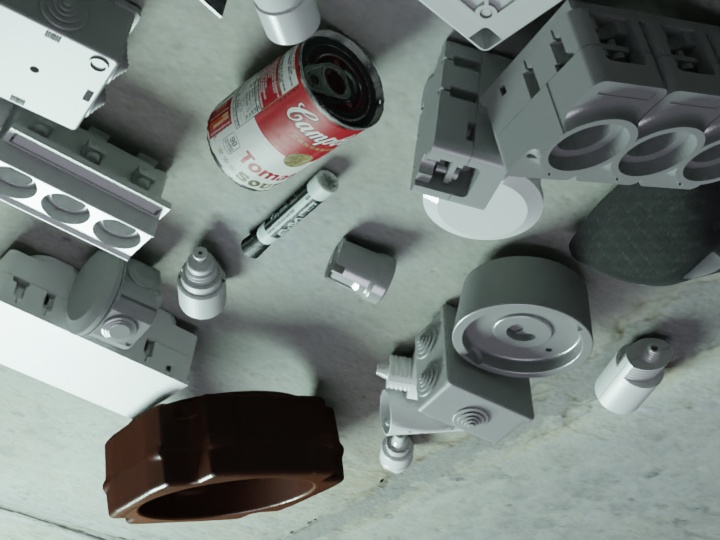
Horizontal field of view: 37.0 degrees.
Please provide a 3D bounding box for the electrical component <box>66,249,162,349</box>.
[{"bbox_3d":[-0.205,0.023,0.893,0.051,0.080,0.080,28,142,-34],"label":"electrical component"}]

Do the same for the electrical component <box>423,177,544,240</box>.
[{"bbox_3d":[0.085,-0.061,0.731,0.080,0.051,0.080,6,145,4],"label":"electrical component"}]

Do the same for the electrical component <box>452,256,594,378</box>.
[{"bbox_3d":[0.129,0.032,0.845,0.108,0.060,0.108,6,145,4],"label":"electrical component"}]

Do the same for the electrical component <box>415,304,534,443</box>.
[{"bbox_3d":[0.093,0.089,0.903,0.100,0.099,0.048,25,130,-22],"label":"electrical component"}]

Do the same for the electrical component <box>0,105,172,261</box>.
[{"bbox_3d":[-0.205,-0.066,0.778,0.121,0.063,0.079,28,141,-26],"label":"electrical component"}]

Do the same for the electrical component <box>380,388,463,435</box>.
[{"bbox_3d":[0.057,0.133,1.017,0.077,0.043,0.079,-2,170,-13],"label":"electrical component"}]

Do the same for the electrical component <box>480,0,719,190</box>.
[{"bbox_3d":[0.160,-0.092,0.615,0.150,0.061,0.089,1,152,-29],"label":"electrical component"}]

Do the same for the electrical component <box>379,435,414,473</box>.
[{"bbox_3d":[0.039,0.182,1.104,0.035,0.035,0.061,8,144,2],"label":"electrical component"}]

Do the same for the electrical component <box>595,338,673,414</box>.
[{"bbox_3d":[0.235,0.086,0.914,0.043,0.043,0.081,12,145,-4],"label":"electrical component"}]

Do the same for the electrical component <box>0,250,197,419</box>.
[{"bbox_3d":[-0.254,0.059,0.970,0.186,0.060,0.105,29,141,-26],"label":"electrical component"}]

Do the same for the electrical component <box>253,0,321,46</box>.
[{"bbox_3d":[-0.047,-0.163,0.624,0.044,0.044,0.065,-1,149,14],"label":"electrical component"}]

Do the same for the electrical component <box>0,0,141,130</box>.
[{"bbox_3d":[-0.199,-0.143,0.679,0.100,0.048,0.100,24,143,-22],"label":"electrical component"}]

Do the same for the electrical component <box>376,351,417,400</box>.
[{"bbox_3d":[0.055,0.096,0.969,0.081,0.043,0.043,9,145,-1],"label":"electrical component"}]

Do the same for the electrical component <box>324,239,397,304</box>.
[{"bbox_3d":[0.000,0.000,0.849,0.046,0.040,0.040,24,143,-11],"label":"electrical component"}]

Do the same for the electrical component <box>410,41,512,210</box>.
[{"bbox_3d":[0.068,-0.088,0.661,0.056,0.089,0.050,14,145,-8],"label":"electrical component"}]

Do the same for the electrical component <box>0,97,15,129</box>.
[{"bbox_3d":[-0.277,-0.119,0.739,0.065,0.044,0.044,36,138,-26],"label":"electrical component"}]

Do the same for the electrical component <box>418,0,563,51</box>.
[{"bbox_3d":[0.068,-0.184,0.553,0.109,0.056,0.109,31,140,-29],"label":"electrical component"}]

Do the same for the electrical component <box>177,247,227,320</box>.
[{"bbox_3d":[-0.131,0.008,0.888,0.040,0.040,0.078,9,145,0],"label":"electrical component"}]
